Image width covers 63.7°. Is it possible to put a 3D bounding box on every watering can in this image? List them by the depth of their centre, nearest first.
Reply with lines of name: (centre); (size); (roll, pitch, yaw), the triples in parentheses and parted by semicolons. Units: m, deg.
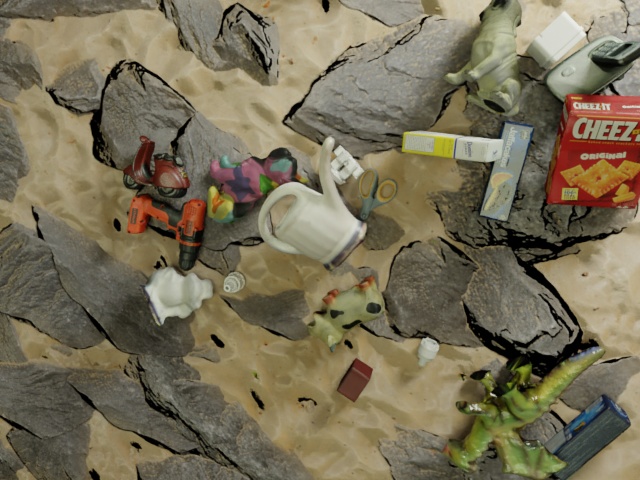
watering can: (0.003, -0.055, 1.096); (0.223, 0.106, 0.341); (32, 135, -13)

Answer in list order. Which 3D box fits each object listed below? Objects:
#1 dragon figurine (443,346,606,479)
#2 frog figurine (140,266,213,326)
dragon figurine: (0.447, 0.397, 1.115); (0.407, 0.123, 0.242); (-23, 95, 20)
frog figurine: (-0.355, 0.127, 1.296); (0.160, 0.121, 0.138); (-23, 87, -18)
